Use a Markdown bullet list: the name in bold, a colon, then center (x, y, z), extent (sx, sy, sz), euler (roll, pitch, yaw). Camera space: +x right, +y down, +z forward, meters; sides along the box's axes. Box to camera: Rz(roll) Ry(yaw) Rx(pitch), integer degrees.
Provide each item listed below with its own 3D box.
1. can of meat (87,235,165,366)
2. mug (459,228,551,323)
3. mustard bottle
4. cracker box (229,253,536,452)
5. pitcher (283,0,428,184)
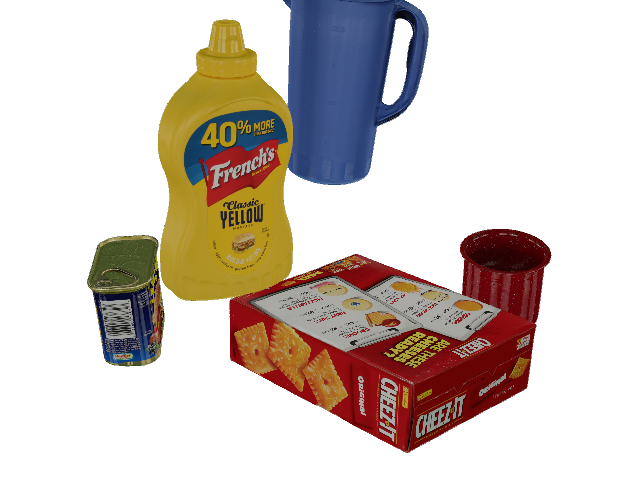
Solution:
- **can of meat**: center (-0.174, 0.055, 0.978), extent (0.057, 0.084, 0.102), euler (-4, 27, -2)
- **mug**: center (0.188, 0.039, 1.125), extent (0.093, 0.081, 0.117), euler (-5, 30, -8)
- **mustard bottle**: center (-0.065, -0.057, 0.744), extent (0.096, 0.192, 0.058), euler (-11, 26, -27)
- **cracker box**: center (0.050, 0.090, 0.925), extent (0.163, 0.072, 0.214), euler (-18, 29, -41)
- **pitcher**: center (0.030, -0.194, 1.311), extent (0.144, 0.243, 0.149), euler (-9, 29, -27)
